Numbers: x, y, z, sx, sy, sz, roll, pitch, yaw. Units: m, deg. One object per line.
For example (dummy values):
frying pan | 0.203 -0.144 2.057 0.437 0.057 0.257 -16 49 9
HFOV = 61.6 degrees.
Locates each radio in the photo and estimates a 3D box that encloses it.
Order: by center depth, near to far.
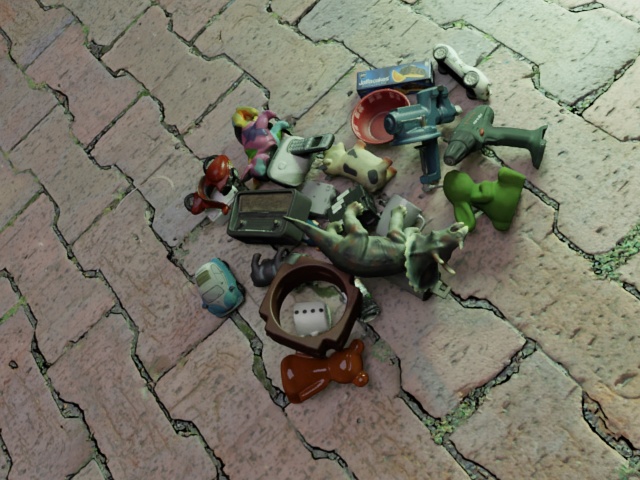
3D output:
radio | -0.137 -0.058 1.390 0.230 0.073 0.131 2 72 42

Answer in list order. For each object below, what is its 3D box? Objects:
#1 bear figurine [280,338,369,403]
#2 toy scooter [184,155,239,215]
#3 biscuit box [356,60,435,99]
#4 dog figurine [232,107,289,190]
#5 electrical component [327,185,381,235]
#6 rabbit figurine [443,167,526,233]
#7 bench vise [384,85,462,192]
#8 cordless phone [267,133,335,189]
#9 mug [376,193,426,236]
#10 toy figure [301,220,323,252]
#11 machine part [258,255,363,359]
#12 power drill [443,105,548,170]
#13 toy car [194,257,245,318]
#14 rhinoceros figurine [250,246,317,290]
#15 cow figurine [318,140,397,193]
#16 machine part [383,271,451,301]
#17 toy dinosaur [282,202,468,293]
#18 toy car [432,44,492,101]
bear figurine | 0.011 0.297 1.228 0.196 0.131 0.120 -11 68 -1
toy scooter | -0.275 -0.136 1.442 0.135 0.075 0.184 29 87 28
biscuit box | 0.199 -0.421 1.427 0.203 0.059 0.063 -4 70 21
dog figurine | -0.185 -0.251 1.497 0.192 0.108 0.219 13 79 25
electrical component | 0.080 -0.070 1.325 0.115 0.058 0.134 -34 33 17
rabbit figurine | 0.358 -0.095 1.218 0.170 0.121 0.159 19 99 17
bench vise | 0.258 -0.239 1.293 0.129 0.223 0.240 1 106 50
cordless phone | -0.040 -0.205 1.381 0.184 0.088 0.146 -3 55 50
mug | 0.193 -0.040 1.287 0.110 0.080 0.107 37 99 20
toy figure | -0.003 -0.003 1.361 0.155 0.058 0.064 30 125 27
machine part | -0.018 0.150 1.207 0.201 0.087 0.201 17 64 19
power drill | 0.404 -0.219 1.226 0.208 0.085 0.232 10 44 21
toy car | -0.275 0.114 1.401 0.109 0.102 0.162 -33 64 7
rhinoceros figurine | -0.089 0.078 1.355 0.190 0.073 0.112 -6 68 20
cow figurine | 0.084 -0.188 1.379 0.195 0.085 0.127 37 81 28
machine part | 0.188 0.069 1.244 0.243 0.079 0.079 30 85 27
toy dinosaur | 0.109 0.022 1.167 0.405 0.131 0.192 -2 45 9
toy car | 0.355 -0.426 1.359 0.056 0.073 0.202 -41 62 8
